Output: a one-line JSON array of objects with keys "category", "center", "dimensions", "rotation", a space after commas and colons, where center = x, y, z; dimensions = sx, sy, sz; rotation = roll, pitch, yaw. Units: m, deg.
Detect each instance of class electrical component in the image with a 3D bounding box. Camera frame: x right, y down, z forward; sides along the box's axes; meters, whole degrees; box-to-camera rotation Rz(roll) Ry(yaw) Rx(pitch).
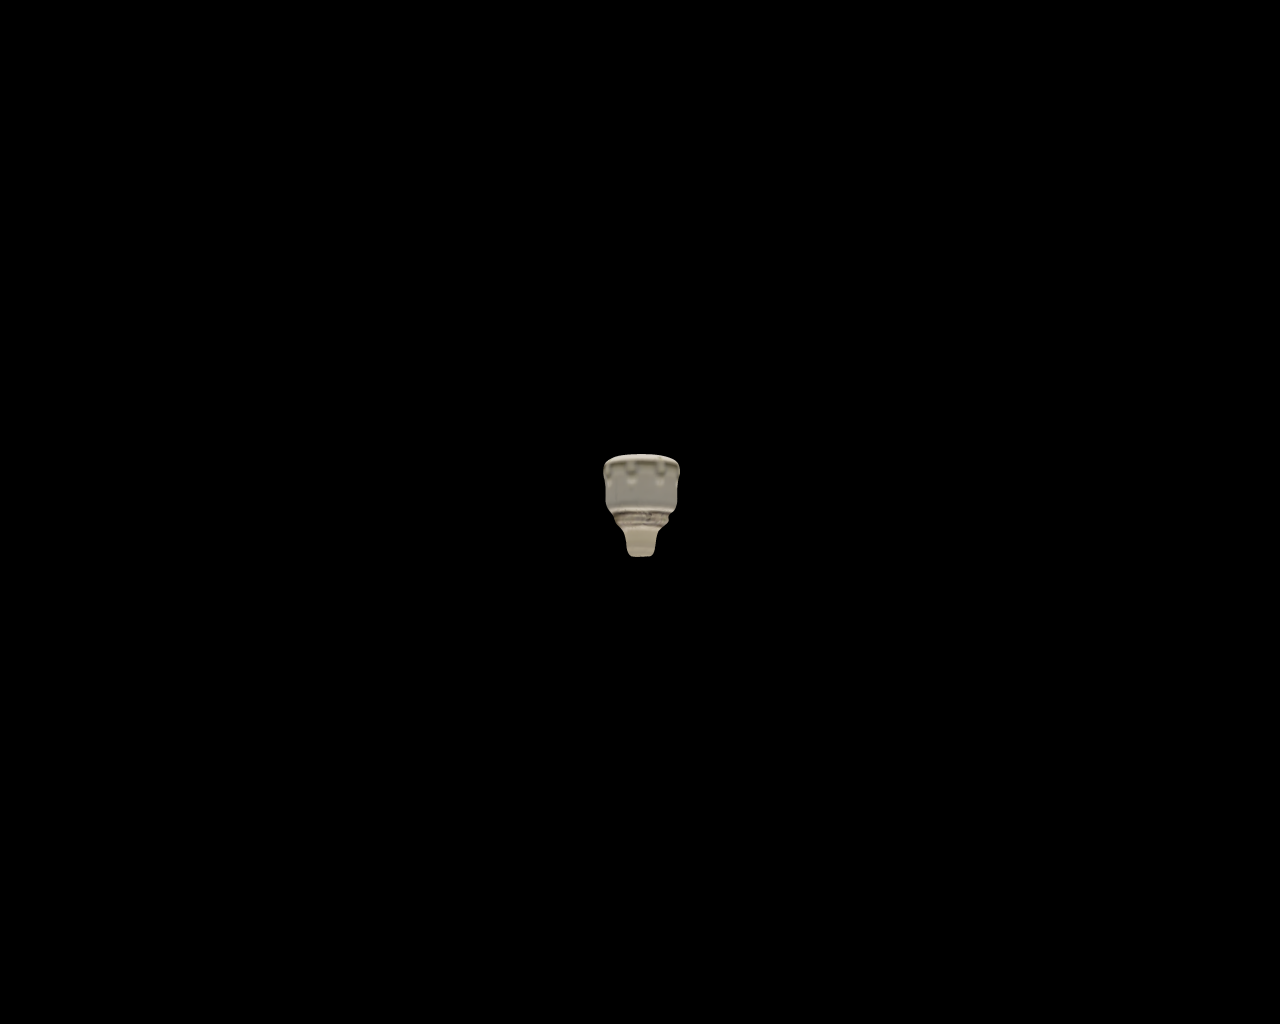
[{"category": "electrical component", "center": [0.001, -0.003, 0.650], "dimensions": [0.048, 0.062, 0.048], "rotation": [0, -7, 0]}]
